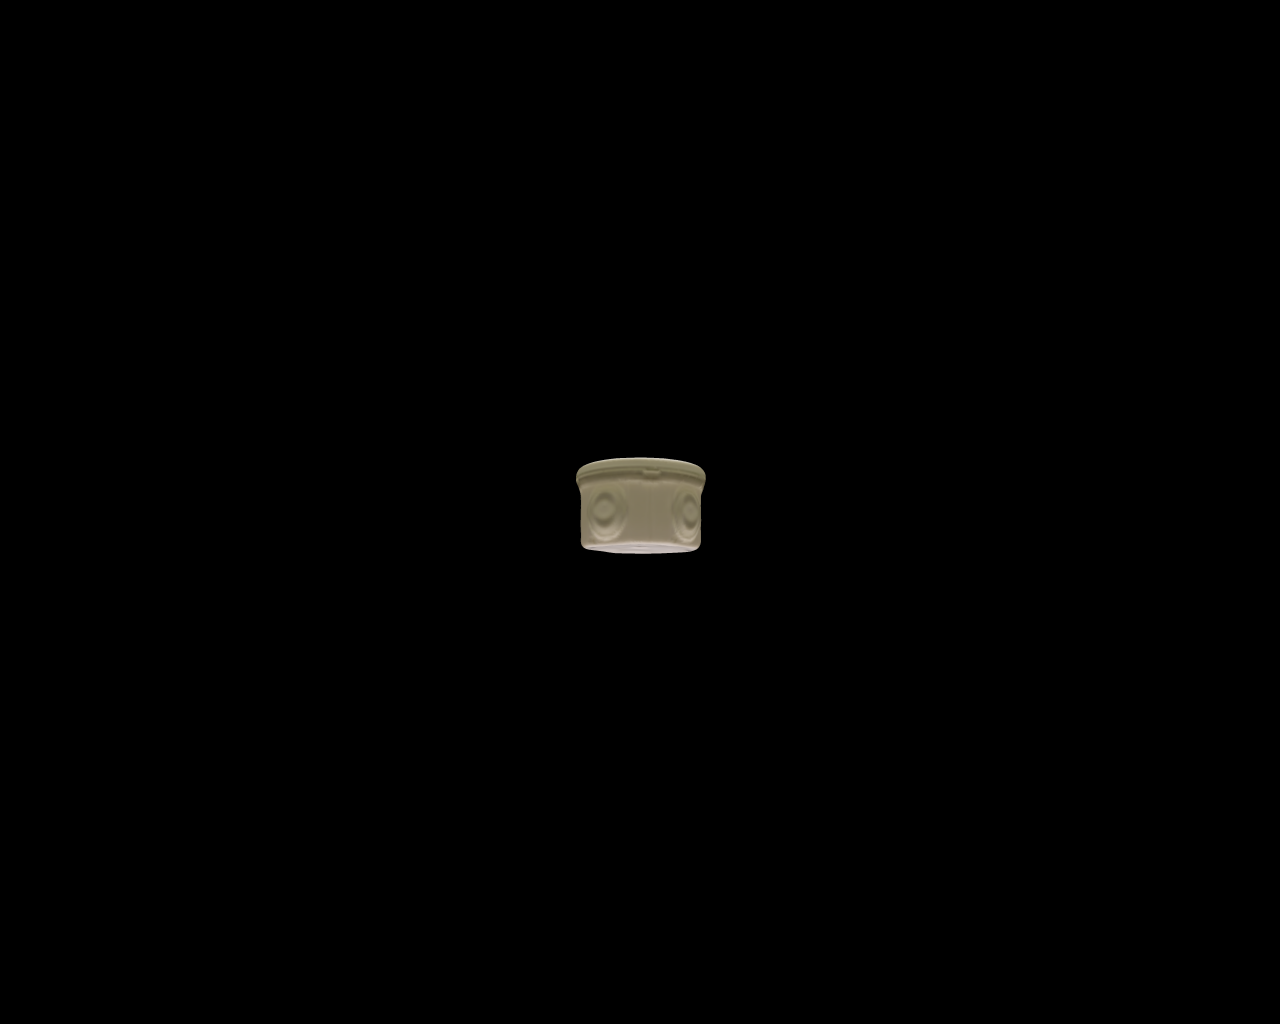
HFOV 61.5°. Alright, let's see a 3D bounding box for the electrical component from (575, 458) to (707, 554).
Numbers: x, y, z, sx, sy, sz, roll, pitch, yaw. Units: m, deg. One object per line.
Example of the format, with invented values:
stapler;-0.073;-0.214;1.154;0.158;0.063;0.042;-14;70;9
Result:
electrical component;0.001;-0.003;0.650;0.080;0.051;0.080;0;-7;0
